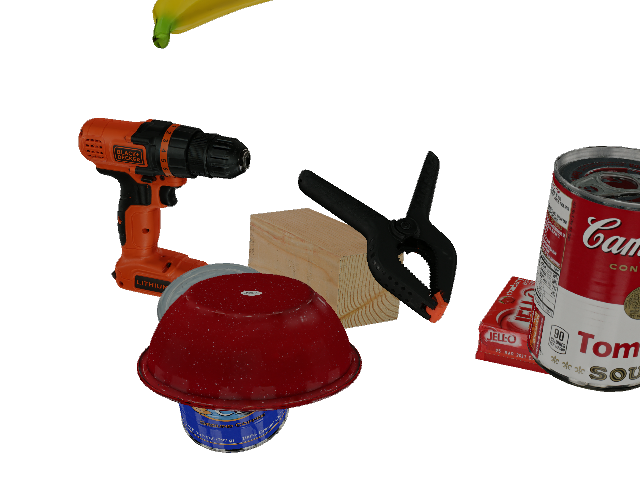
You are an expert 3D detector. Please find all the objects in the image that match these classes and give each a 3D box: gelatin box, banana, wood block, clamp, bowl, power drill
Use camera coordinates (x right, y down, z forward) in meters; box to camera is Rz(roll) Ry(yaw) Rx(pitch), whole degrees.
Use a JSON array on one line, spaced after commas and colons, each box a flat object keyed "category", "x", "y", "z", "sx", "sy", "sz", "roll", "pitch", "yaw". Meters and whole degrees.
[{"category": "gelatin box", "x": 0.153, "y": 0.058, "z": 0.725, "sx": 0.073, "sy": 0.030, "sz": 0.089, "roll": 12, "pitch": 24, "yaw": 22}, {"category": "banana", "x": -0.036, "y": -0.174, "z": 0.733, "sx": 0.197, "sy": 0.070, "sz": 0.037, "roll": -23, "pitch": -34, "yaw": -21}, {"category": "wood block", "x": 0.002, "y": 0.030, "z": 1.301, "sx": 0.090, "sy": 0.090, "sz": 0.206, "roll": -7, "pitch": 18, "yaw": -33}, {"category": "clamp", "x": 0.073, "y": -0.007, "z": 1.106, "sx": 0.164, "sy": 0.210, "sz": 0.036, "roll": -5, "pitch": -36, "yaw": -15}, {"category": "bowl", "x": -0.050, "y": 0.063, "z": 0.758, "sx": 0.162, "sy": 0.055, "sz": 0.162, "roll": 1, "pitch": 16, "yaw": 0}, {"category": "power drill", "x": -0.152, "y": -0.032, "z": 1.087, "sx": 0.185, "sy": 0.188, "sz": 0.057, "roll": 11, "pitch": 30, "yaw": 22}]

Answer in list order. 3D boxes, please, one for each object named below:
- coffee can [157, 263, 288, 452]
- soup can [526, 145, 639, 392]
[{"category": "coffee can", "x": -0.084, "y": 0.106, "z": 0.955, "sx": 0.103, "sy": 0.140, "sz": 0.103, "roll": -3, "pitch": 40, "yaw": 2}, {"category": "soup can", "x": 0.140, "y": 0.013, "z": 0.520, "sx": 0.068, "sy": 0.102, "sz": 0.068, "roll": 2, "pitch": 27, "yaw": -1}]
